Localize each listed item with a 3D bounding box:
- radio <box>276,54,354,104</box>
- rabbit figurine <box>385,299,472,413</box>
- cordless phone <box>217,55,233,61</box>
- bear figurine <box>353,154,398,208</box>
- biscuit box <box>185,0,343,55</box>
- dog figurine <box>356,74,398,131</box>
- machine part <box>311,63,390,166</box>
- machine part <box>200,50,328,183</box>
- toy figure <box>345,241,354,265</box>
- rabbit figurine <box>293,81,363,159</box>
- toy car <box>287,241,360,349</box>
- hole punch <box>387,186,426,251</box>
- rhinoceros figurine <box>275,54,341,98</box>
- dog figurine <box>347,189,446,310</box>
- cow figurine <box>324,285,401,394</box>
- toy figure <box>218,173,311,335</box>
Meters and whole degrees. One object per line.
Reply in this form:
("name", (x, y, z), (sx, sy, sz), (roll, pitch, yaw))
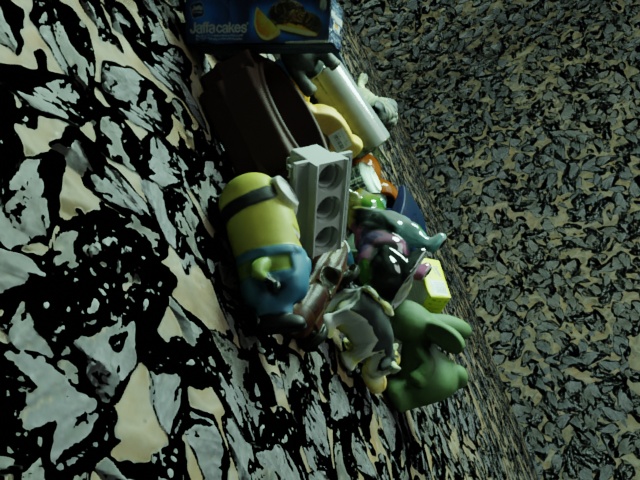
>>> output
("radio", (0.015, -0.268, 1.054), (0.229, 0.131, 0.073), (62, 10, -12))
("rabbit figurine", (0.164, 0.176, 0.880), (0.121, 0.159, 0.170), (-35, 106, -63))
("cordless phone", (-0.156, -0.369, 0.825), (0.184, 0.089, 0.146), (52, 21, -7))
("bear figurine", (0.089, -0.115, 1.165), (0.120, 0.132, 0.196), (53, 3, -39))
("biscuit box", (-0.075, -0.279, 0.703), (0.063, 0.203, 0.059), (-25, 118, -73))
("dog figurine", (0.088, -0.266, 1.205), (0.172, 0.121, 0.191), (99, -30, -46))
("machine part", (0.052, -0.237, 0.982), (0.243, 0.079, 0.079), (53, 20, -10))
("machine part", (-0.064, -0.152, 0.752), (0.201, 0.087, 0.201), (64, 19, 1))
("toy figure", (-0.003, -0.002, 0.800), (0.064, 0.058, 0.154), (26, -19, 49))
("rabbit figurine", (-0.027, -0.198, 0.938), (0.162, 0.122, 0.173), (47, 10, -25))
("toy car", (0.003, 0.051, 0.693), (0.089, 0.053, 0.202), (58, 34, -15))
("hole punch", (0.159, -0.029, 1.046), (0.142, 0.092, 0.116), (54, 13, -37))
("rhinoceros figurine", (-0.030, -0.282, 0.823), (0.112, 0.073, 0.190), (39, 15, -17))
("dog figurine", (0.081, -0.003, 0.895), (0.219, 0.191, 0.108), (35, -39, 24))
("cow figurine", (0.073, 0.141, 0.764), (0.167, 0.098, 0.068), (58, 13, -23))
("toy figure", (-0.058, 0.011, 0.574), (0.089, 0.082, 0.180), (2, 68, -26))
